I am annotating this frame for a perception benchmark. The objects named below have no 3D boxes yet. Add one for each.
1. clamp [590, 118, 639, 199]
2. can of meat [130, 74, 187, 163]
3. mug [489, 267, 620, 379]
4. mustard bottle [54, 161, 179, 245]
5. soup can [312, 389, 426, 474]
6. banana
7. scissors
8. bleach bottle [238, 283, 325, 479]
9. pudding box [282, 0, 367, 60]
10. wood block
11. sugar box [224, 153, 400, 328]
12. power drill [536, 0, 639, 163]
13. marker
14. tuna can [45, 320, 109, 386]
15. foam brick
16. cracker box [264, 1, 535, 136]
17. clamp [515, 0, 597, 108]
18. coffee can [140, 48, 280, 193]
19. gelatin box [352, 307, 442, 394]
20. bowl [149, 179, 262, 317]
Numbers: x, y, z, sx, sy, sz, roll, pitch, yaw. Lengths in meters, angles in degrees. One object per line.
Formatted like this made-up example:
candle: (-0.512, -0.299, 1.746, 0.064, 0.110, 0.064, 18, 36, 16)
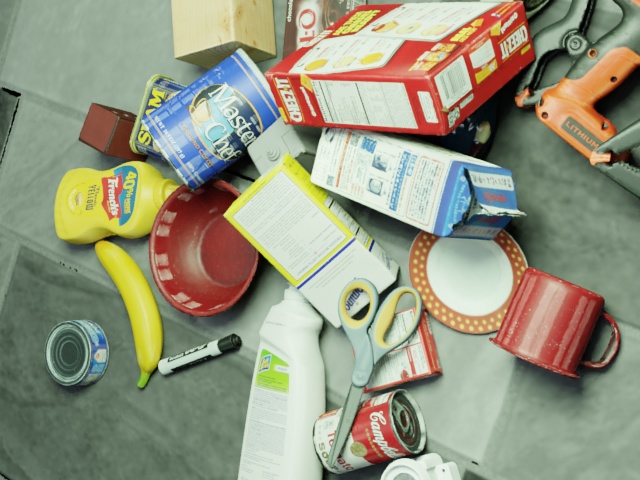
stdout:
clamp: (0.350, -0.062, 0.947, 0.210, 0.036, 0.164, -5, 97, 19)
can of meat: (-0.174, -0.141, 1.300, 0.084, 0.057, 0.102, 22, 98, 29)
mug: (0.231, 0.082, 1.021, 0.117, 0.093, 0.081, 22, 94, 0)
mustard bottle: (-0.244, -0.049, 1.335, 0.192, 0.058, 0.096, -5, 71, 31)
soup can: (0.051, 0.204, 1.127, 0.102, 0.068, 0.068, -22, 75, 29)
banana: (-0.234, 0.081, 1.332, 0.070, 0.037, 0.198, -26, 73, 27)
scissors: (0.030, 0.126, 1.108, 0.096, 0.016, 0.202, 34, 87, 15)
bleach bottle: (-0.032, 0.174, 1.182, 0.103, 0.067, 0.251, 6, 88, 42)
pudding box: (0.004, -0.226, 1.205, 0.090, 0.039, 0.113, 6, 90, 32)
wood block: (-0.117, -0.315, 1.258, 0.091, 0.090, 0.206, -9, 82, 31)
sugar box: (-0.008, 0.001, 1.146, 0.093, 0.048, 0.176, -41, 101, 23)
power drill: (0.307, -0.153, 0.987, 0.184, 0.057, 0.188, 39, 111, 6)
marker: (-0.144, 0.137, 1.282, 0.121, 0.020, 0.020, -22, 75, 29)
tuna can: (-0.315, 0.146, 1.379, 0.086, 0.033, 0.086, -3, 85, 32)
foam brick: (-0.252, -0.134, 1.336, 0.053, 0.078, 0.051, 28, 100, 28)
cracker box: (0.079, -0.173, 1.064, 0.214, 0.164, 0.072, 9, 130, 43)
clamp: (0.253, -0.202, 1.049, 0.172, 0.039, 0.120, -36, 69, 21)
coffee can: (-0.117, -0.135, 1.209, 0.140, 0.102, 0.103, -35, 67, -1)
gelatin box: (0.080, 0.118, 1.138, 0.089, 0.030, 0.073, -21, 74, 29)
bowl: (-0.123, 0.010, 1.257, 0.162, 0.055, 0.162, -3, 85, 32)
